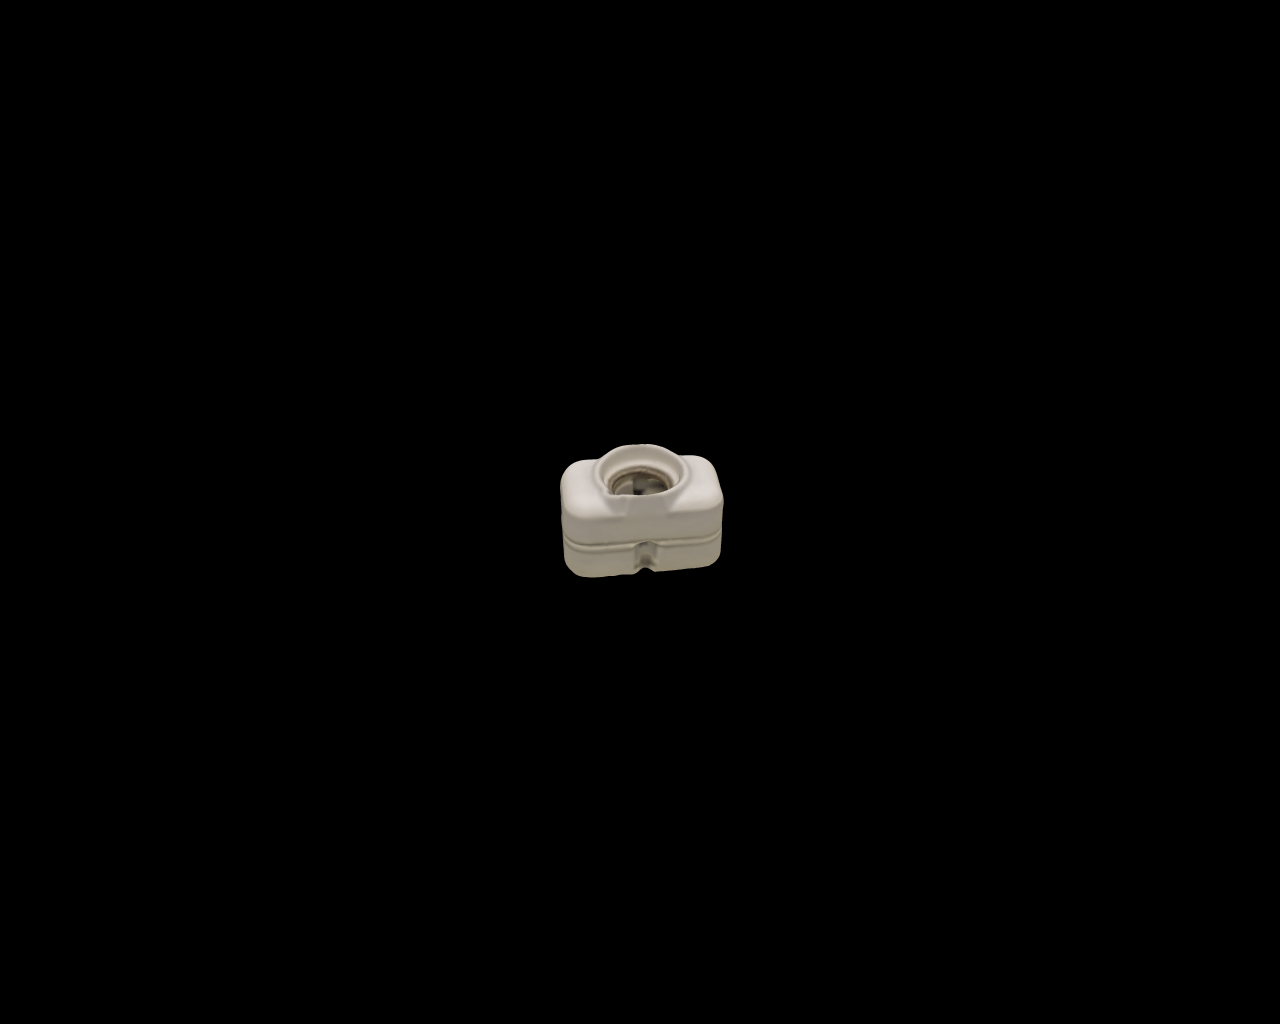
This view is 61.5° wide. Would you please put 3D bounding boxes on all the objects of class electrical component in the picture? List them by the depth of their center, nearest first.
[{"bbox_3d":[0.001,-0.003,0.650,0.095,0.059,0.054,-4,39,-4],"label":"electrical component"}]
